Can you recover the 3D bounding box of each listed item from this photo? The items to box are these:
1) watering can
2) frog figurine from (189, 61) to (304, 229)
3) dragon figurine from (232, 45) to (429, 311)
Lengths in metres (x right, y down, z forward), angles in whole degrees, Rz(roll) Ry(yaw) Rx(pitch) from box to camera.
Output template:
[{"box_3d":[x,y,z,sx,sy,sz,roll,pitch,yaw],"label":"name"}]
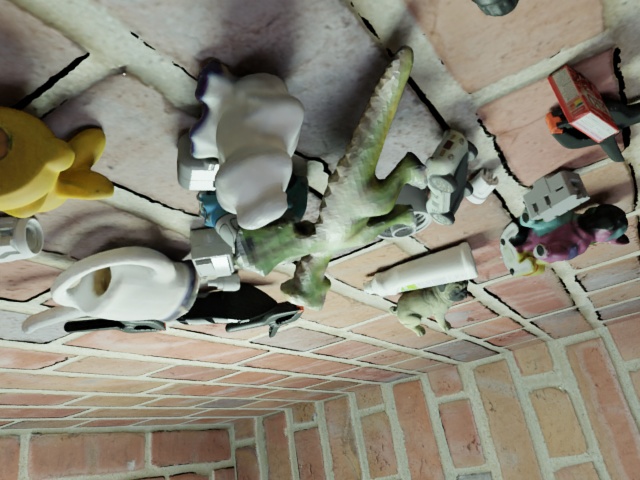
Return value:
[{"box_3d":[-0.355,0.096,0.893,0.343,0.106,0.223,-31,149,35],"label":"watering can"},{"box_3d":[-0.061,-0.090,0.530,0.122,0.162,0.135,4,130,-51],"label":"frog figurine"},{"box_3d":[0.002,-0.032,0.645,0.245,0.124,0.400,-33,149,-19],"label":"dragon figurine"}]
